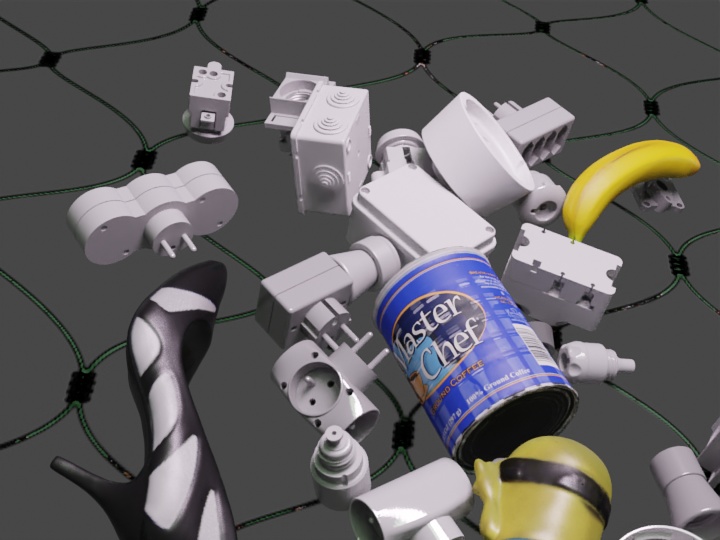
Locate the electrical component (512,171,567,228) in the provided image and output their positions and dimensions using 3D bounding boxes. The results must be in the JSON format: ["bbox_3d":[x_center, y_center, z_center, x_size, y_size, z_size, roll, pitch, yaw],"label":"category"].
[{"bbox_3d":[0.161,-0.072,1.006,0.048,0.048,0.062,-5,38,-19],"label":"electrical component"}]

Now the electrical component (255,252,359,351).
[{"bbox_3d":[-0.033,0.036,0.847,0.066,0.047,0.077,-26,58,-34],"label":"electrical component"}]

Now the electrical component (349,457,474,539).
[{"bbox_3d":[0.045,0.176,0.733,0.077,0.043,0.079,-18,57,-30],"label":"electrical component"}]

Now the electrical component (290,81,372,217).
[{"bbox_3d":[-0.023,-0.106,0.953,0.048,0.099,0.099,8,44,12],"label":"electrical component"}]

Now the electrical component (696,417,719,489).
[{"bbox_3d":[0.313,0.115,0.807,0.063,0.121,0.078,33,47,13],"label":"electrical component"}]

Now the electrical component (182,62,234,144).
[{"bbox_3d":[-0.139,-0.150,0.995,0.048,0.055,0.066,7,46,-8],"label":"electrical component"}]

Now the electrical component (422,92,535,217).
[{"bbox_3d":[0.100,-0.098,0.963,0.108,0.060,0.108,44,23,-24],"label":"electrical component"}]

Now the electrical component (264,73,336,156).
[{"bbox_3d":[-0.054,-0.144,1.004,0.042,0.063,0.081,9,43,16],"label":"electrical component"}]

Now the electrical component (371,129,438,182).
[{"bbox_3d":[0.041,-0.097,0.998,0.066,0.048,0.055,0,54,-14],"label":"electrical component"}]

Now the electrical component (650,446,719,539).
[{"bbox_3d":[0.242,0.164,0.798,0.044,0.044,0.065,0,42,-14],"label":"electrical component"}]

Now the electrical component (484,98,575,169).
[{"bbox_3d":[0.154,-0.142,1.069,0.083,0.047,0.076,-27,58,-34],"label":"electrical component"}]

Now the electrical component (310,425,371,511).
[{"bbox_3d":[-0.014,0.133,0.740,0.040,0.078,0.040,-3,49,3],"label":"electrical component"}]

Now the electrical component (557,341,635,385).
[{"bbox_3d":[0.194,0.077,0.875,0.061,0.035,0.035,5,46,-14],"label":"electrical component"}]

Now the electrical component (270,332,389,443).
[{"bbox_3d":[-0.013,0.080,0.796,0.079,0.044,0.077,-44,64,-3],"label":"electrical component"}]

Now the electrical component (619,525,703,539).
[{"bbox_3d":[0.204,0.224,0.730,0.099,0.064,0.099,1,56,-1],"label":"electrical component"}]

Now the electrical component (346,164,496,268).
[{"bbox_3d":[0.052,-0.031,0.927,0.078,0.057,0.113,-29,59,-35],"label":"electrical component"}]

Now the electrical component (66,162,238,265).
[{"bbox_3d":[-0.161,-0.037,0.881,0.138,0.052,0.073,-19,54,-30],"label":"electrical component"}]

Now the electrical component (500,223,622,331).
[{"bbox_3d":[0.169,0.009,0.919,0.089,0.055,0.050,21,45,7],"label":"electrical component"}]

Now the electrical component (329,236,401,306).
[{"bbox_3d":[0.000,0.000,0.892,0.055,0.045,0.045,-26,57,-34],"label":"electrical component"}]
